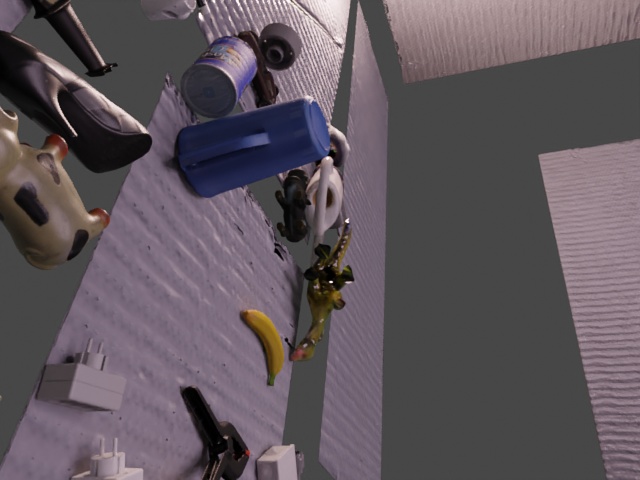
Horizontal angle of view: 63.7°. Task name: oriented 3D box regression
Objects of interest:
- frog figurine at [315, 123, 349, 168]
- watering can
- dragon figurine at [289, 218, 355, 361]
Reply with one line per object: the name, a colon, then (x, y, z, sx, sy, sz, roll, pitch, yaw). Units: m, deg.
frog figurine: (0.044, -0.304, 1.616, 0.136, 0.121, 0.163, 56, 39, -17)
watering can: (0.004, -0.072, 1.433, 0.228, 0.104, 0.341, -74, 171, -67)
dragon figurine: (0.011, 0.144, 1.351, 0.420, 0.122, 0.237, -63, 172, -48)
